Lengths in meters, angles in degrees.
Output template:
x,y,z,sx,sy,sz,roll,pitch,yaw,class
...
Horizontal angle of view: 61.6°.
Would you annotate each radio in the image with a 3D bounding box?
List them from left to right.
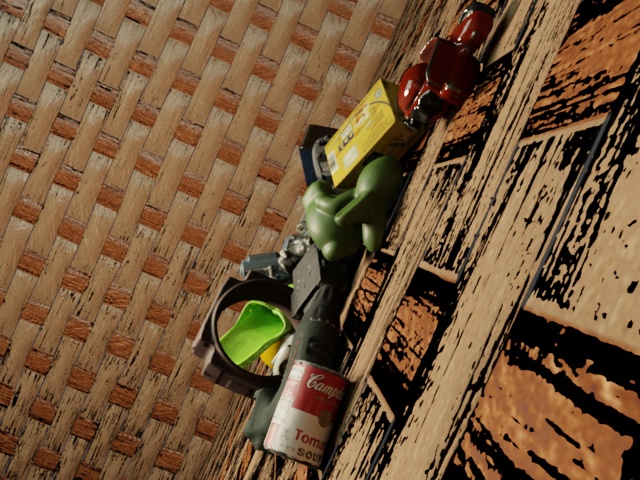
x,y,z,sx,sy,sz,roll,pitch,yaw,class
0.027,-0.189,1.336,0.229,0.131,0.073,78,-152,-66,radio

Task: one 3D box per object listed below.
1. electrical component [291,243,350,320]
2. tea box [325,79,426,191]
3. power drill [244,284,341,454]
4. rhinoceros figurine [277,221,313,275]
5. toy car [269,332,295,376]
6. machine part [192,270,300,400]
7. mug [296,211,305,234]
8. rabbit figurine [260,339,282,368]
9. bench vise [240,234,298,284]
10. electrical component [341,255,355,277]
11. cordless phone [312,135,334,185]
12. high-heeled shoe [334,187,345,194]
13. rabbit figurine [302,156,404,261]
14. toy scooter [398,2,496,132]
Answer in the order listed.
x,y,z,sx,sy,sz,roll,pitch,yaw,class
-0.002,0.078,0.919,0.134,0.058,0.114,-97,30,-47,electrical component
0.086,-0.165,0.882,0.169,0.068,0.098,-43,48,42,tea box
-0.032,0.200,0.786,0.207,0.086,0.232,-54,14,35,power drill
-0.002,-0.003,1.079,0.190,0.073,0.112,-40,22,1,rhinoceros figurine
-0.084,0.276,1.065,0.073,0.056,0.201,-79,14,-70,toy car
-0.106,0.169,0.952,0.087,0.201,0.201,-57,10,52,machine part
0.006,-0.042,1.332,0.080,0.107,0.109,-62,2,31,mug
-0.101,0.210,1.178,0.122,0.162,0.173,-52,27,19,rabbit figurine
-0.079,0.111,1.334,0.129,0.224,0.240,-170,71,-69,bench vise
0.042,0.048,0.966,0.063,0.021,0.094,135,151,-79,electrical component
0.058,-0.209,1.143,0.184,0.147,0.088,-86,-18,-44,cordless phone
0.098,-0.156,1.031,0.145,0.086,0.249,-66,10,-14,high-heeled shoe
0.056,-0.057,0.826,0.170,0.121,0.159,-46,19,31,rabbit figurine
0.151,-0.197,0.677,0.184,0.075,0.135,-52,16,55,toy scooter
